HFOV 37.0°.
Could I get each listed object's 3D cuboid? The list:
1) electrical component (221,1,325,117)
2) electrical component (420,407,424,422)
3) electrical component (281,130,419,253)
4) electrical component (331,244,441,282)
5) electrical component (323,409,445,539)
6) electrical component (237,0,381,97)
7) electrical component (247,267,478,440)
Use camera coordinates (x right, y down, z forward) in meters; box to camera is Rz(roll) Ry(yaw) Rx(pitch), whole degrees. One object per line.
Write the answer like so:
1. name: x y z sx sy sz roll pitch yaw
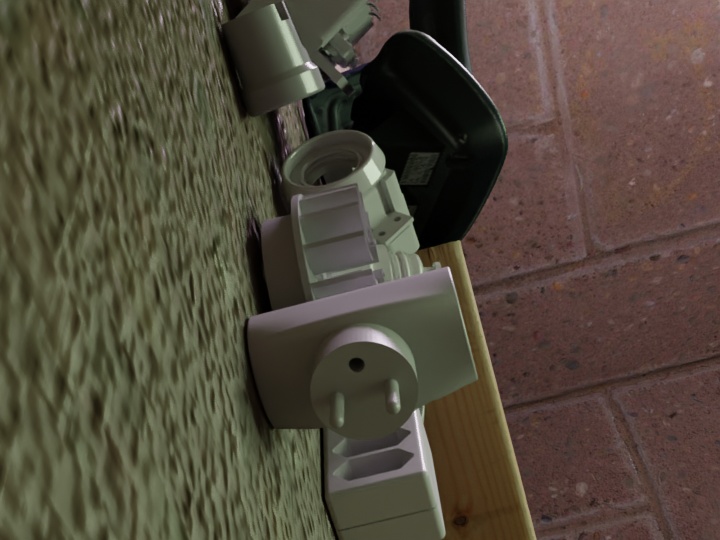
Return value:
1. electrical component: -0.043 -0.103 0.523 0.040 0.040 0.046 -86 155 -77
2. electrical component: 0.007 0.068 0.575 0.055 0.048 0.066 61 13 -47
3. electrical component: -0.009 -0.038 0.582 0.078 0.058 0.057 22 -35 41
4. electrical component: 0.002 0.004 0.546 0.040 0.078 0.040 176 -90 -81
5. electrical component: 0.015 0.112 0.513 0.065 0.047 0.076 -96 171 -64
6. electrical component: -0.027 -0.142 0.618 0.079 0.063 0.121 44 6 -2
7. electrical component: 0.001 0.035 0.381 0.079 0.077 0.044 -91 166 -72
